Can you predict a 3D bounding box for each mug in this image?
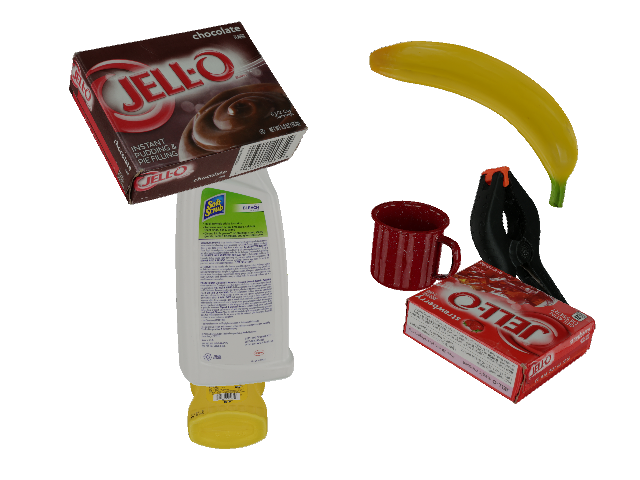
[{"bbox_3d":[0.113,0.011,1.264,0.117,0.081,0.093,18,28,27],"label":"mug"}]

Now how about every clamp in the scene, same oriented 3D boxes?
[{"bbox_3d":[0.172,0.021,0.990,0.120,0.171,0.039,-26,8,-42],"label":"clamp"}]

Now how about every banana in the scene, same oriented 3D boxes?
[{"bbox_3d":[0.134,-0.109,0.845,0.198,0.069,0.037,37,4,-2],"label":"banana"}]

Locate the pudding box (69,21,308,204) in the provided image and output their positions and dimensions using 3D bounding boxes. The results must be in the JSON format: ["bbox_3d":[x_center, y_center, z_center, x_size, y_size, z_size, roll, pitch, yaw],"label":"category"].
[{"bbox_3d":[-0.078,-0.077,0.626,0.113,0.090,0.039,-17,-26,-31],"label":"pudding box"}]

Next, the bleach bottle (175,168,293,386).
[{"bbox_3d":[-0.069,-0.005,0.889,0.102,0.251,0.068,-4,21,-18],"label":"bleach bottle"}]

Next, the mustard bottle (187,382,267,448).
[{"bbox_3d":[-0.118,0.186,1.356,0.096,0.058,0.191,-3,27,-3],"label":"mustard bottle"}]

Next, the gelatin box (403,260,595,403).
[{"bbox_3d":[0.106,0.051,0.640,0.073,0.030,0.089,-24,40,-39],"label":"gelatin box"}]
